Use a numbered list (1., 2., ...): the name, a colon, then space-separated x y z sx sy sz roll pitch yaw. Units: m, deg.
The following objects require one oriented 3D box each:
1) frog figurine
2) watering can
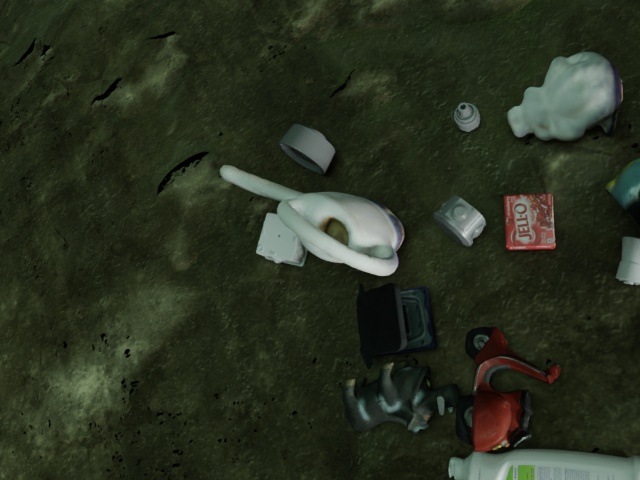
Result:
1. frog figurine: 0.384 -0.225 0.822 0.159 0.123 0.137 -5 92 12
2. watering can: 0.003 -0.045 0.886 0.351 0.225 0.103 35 110 29
